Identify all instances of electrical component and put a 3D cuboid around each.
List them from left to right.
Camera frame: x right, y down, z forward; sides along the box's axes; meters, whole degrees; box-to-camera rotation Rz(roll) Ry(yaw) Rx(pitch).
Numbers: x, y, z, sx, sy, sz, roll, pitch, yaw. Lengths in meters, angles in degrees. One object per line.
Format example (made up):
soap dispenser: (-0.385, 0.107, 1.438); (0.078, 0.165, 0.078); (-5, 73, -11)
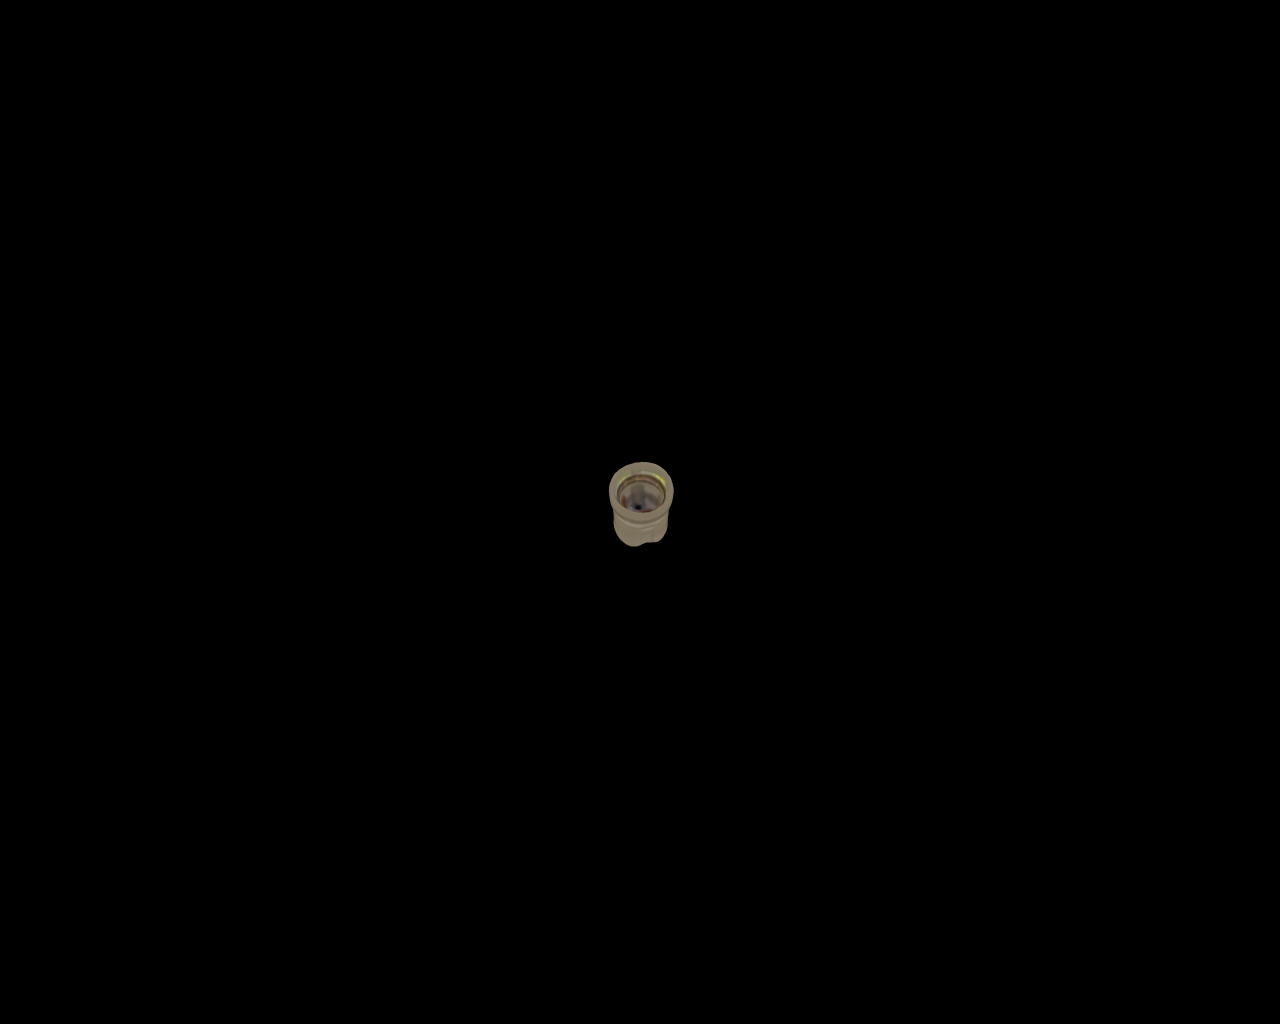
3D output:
electrical component: (0.001, -0.003, 0.650); (0.040, 0.040, 0.046); (0, -33, 0)
